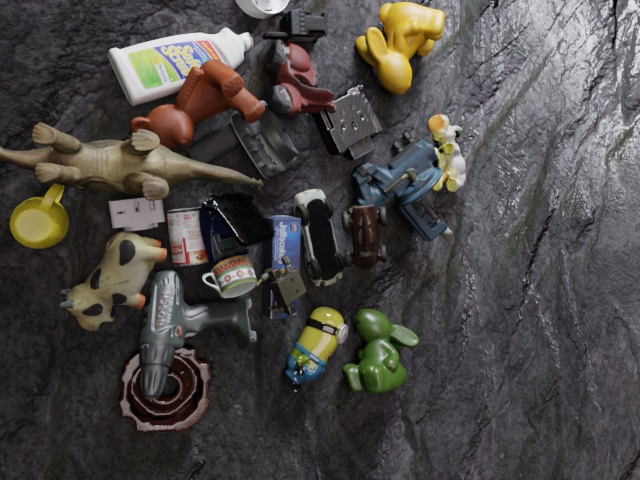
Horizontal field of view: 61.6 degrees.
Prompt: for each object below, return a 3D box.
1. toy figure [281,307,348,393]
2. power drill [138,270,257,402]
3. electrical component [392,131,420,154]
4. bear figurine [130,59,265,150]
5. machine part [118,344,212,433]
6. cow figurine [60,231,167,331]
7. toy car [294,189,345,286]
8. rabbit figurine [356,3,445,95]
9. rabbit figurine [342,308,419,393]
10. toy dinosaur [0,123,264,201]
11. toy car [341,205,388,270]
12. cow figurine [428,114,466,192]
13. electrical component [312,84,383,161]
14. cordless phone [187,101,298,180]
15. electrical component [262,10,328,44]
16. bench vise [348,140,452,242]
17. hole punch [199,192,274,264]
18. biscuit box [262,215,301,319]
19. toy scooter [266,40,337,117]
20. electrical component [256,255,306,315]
[{"bbox_3d":[-0.014,0.221,1.099,0.089,0.082,0.180,41,82,-21],"label":"toy figure"},{"bbox_3d":[-0.225,0.171,0.983,0.207,0.086,0.232,1,65,-24],"label":"power drill"},{"bbox_3d":[0.201,-0.189,1.174,0.063,0.021,0.094,-45,109,-11],"label":"electrical component"},{"bbox_3d":[-0.217,-0.218,0.935,0.196,0.132,0.120,-45,150,-3],"label":"bear figurine"},{"bbox_3d":[-0.292,0.275,1.011,0.179,0.056,0.179,-1,94,-20],"label":"machine part"},{"bbox_3d":[-0.368,0.074,0.942,0.127,0.086,0.195,24,100,-30],"label":"cow figurine"},{"bbox_3d":[-0.002,-0.003,1.097,0.073,0.056,0.201,-18,102,-25],"label":"toy car"},{"bbox_3d":[0.159,-0.386,1.089,0.162,0.122,0.173,14,90,-16],"label":"rabbit figurine"},{"bbox_3d":[0.131,0.227,1.139,0.159,0.121,0.170,-5,82,-24],"label":"rabbit figurine"},{"bbox_3d":[-0.305,-0.121,0.893,0.471,0.199,0.105,8,92,-21],"label":"toy dinosaur"},{"bbox_3d":[0.091,-0.001,1.071,0.089,0.202,0.053,-4,58,3],"label":"toy car"},{"bbox_3d":[0.283,-0.192,1.177,0.098,0.068,0.167,-21,107,-49],"label":"cow figurine"},{"bbox_3d":[0.059,-0.233,1.098,0.115,0.058,0.134,-32,104,-13],"label":"electrical component"},{"bbox_3d":[-0.147,-0.166,1.025,0.184,0.089,0.146,-32,106,-4],"label":"cordless phone"},{"bbox_3d":[-0.052,-0.408,1.033,0.119,0.075,0.047,-4,97,-18],"label":"electrical component"},{"bbox_3d":[0.183,-0.081,1.128,0.223,0.129,0.240,-43,104,-7],"label":"bench vise"},{"bbox_3d":[-0.166,-0.023,1.002,0.116,0.092,0.142,57,32,9],"label":"hole punch"},{"bbox_3d":[-0.077,0.052,1.069,0.059,0.063,0.202,0,95,-22],"label":"biscuit box"},{"bbox_3d":[-0.033,-0.296,1.018,0.135,0.075,0.184,11,55,-23],"label":"toy scooter"},{"bbox_3d":[-0.072,0.091,1.019,0.078,0.045,0.102,-43,114,-43],"label":"electrical component"}]
